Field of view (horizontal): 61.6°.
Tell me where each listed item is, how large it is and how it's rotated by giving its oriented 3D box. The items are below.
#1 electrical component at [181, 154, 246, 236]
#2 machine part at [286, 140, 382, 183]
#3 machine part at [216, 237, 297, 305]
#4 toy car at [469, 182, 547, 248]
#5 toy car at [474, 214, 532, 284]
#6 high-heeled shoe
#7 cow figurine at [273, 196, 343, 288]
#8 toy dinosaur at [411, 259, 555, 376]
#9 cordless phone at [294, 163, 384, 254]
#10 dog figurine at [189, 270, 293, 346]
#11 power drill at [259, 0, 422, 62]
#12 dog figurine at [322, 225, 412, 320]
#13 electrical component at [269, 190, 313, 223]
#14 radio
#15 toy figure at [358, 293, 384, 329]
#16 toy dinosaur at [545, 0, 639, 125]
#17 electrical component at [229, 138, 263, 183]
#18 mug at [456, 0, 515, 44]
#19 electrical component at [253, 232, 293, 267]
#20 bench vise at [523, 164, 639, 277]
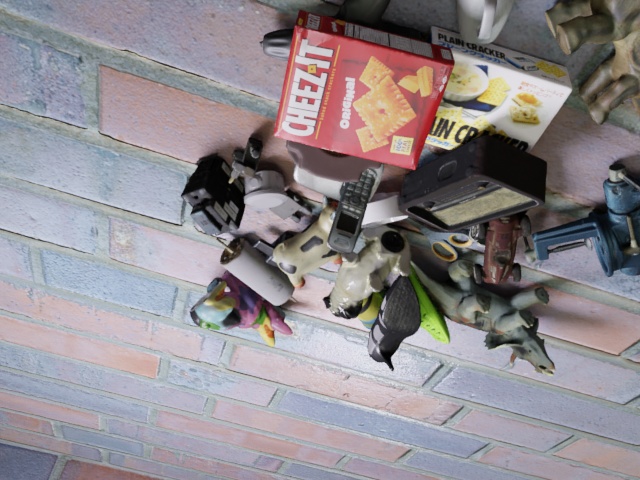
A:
[{"bbox_3d":[-0.194,-0.076,0.996,0.058,0.134,0.114,-18,129,26],"label":"electrical component"},{"bbox_3d":[0.030,-0.174,0.843,0.179,0.056,0.179,-1,101,-3],"label":"machine part"},{"bbox_3d":[-0.135,0.071,1.185,0.079,0.079,0.243,-26,126,32],"label":"machine part"},{"bbox_3d":[0.339,-0.055,0.979,0.073,0.056,0.201,12,140,-6],"label":"toy car"},{"bbox_3d":[0.332,0.025,0.990,0.089,0.053,0.201,-3,138,8],"label":"toy car"},{"bbox_3d":[0.149,0.161,1.144,0.086,0.145,0.248,4,110,-11],"label":"high-heeled shoe"},{"bbox_3d":[-0.002,-0.003,1.054,0.195,0.086,0.127,-31,133,5],"label":"cow figurine"},{"bbox_3d":[0.338,0.147,1.157,0.405,0.131,0.192,27,144,-5],"label":"toy dinosaur"},{"bbox_3d":[0.018,-0.076,0.912,0.146,0.184,0.089,19,165,-10],"label":"cordless phone"},{"bbox_3d":[-0.172,0.178,1.243,0.219,0.191,0.108,42,124,-11],"label":"dog figurine"},{"bbox_3d":[0.037,-0.321,0.730,0.232,0.086,0.207,10,134,-3],"label":"power drill"},{"bbox_3d":[0.095,0.068,1.085,0.172,0.121,0.190,-26,161,-25],"label":"dog figurine"},{"bbox_3d":[-0.065,-0.070,1.061,0.094,0.021,0.063,36,132,-24],"label":"electrical component"},{"bbox_3d":[0.240,-0.084,0.884,0.131,0.073,0.230,20,160,-22],"label":"radio"},{"bbox_3d":[0.111,0.151,1.217,0.082,0.089,0.180,-20,127,20],"label":"toy figure"},{"bbox_3d":[0.395,-0.300,0.674,0.199,0.105,0.470,-27,136,24],"label":"toy dinosaur"},{"bbox_3d":[-0.132,-0.141,0.948,0.045,0.102,0.078,13,115,-14],"label":"electrical component"},{"bbox_3d":[0.217,-0.305,0.700,0.081,0.109,0.107,-3,150,6],"label":"mug"},{"bbox_3d":[-0.083,0.022,1.144,0.119,0.048,0.075,29,134,-19],"label":"electrical component"},{"bbox_3d":[0.482,-0.018,0.948,0.241,0.129,0.223,-16,129,20],"label":"bench vise"}]
